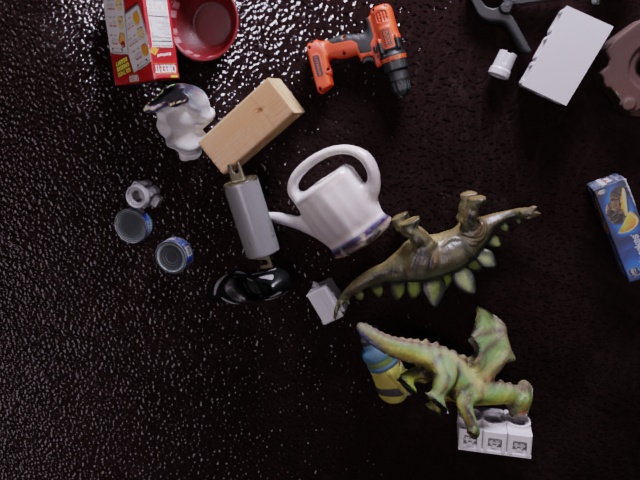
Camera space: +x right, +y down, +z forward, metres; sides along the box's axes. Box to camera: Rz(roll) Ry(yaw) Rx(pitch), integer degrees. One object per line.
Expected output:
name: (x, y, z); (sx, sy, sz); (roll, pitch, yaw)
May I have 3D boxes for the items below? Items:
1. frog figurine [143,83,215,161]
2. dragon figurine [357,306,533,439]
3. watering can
frog figurine: (-0.293, -0.259, 1.138); (0.137, 0.126, 0.156); (-19, 136, 9)
dragon figurine: (0.294, 0.248, 1.094); (0.409, 0.121, 0.245); (46, 75, -3)
watering can: (0.003, -0.056, 1.108); (0.343, 0.106, 0.224); (-34, 94, 32)
